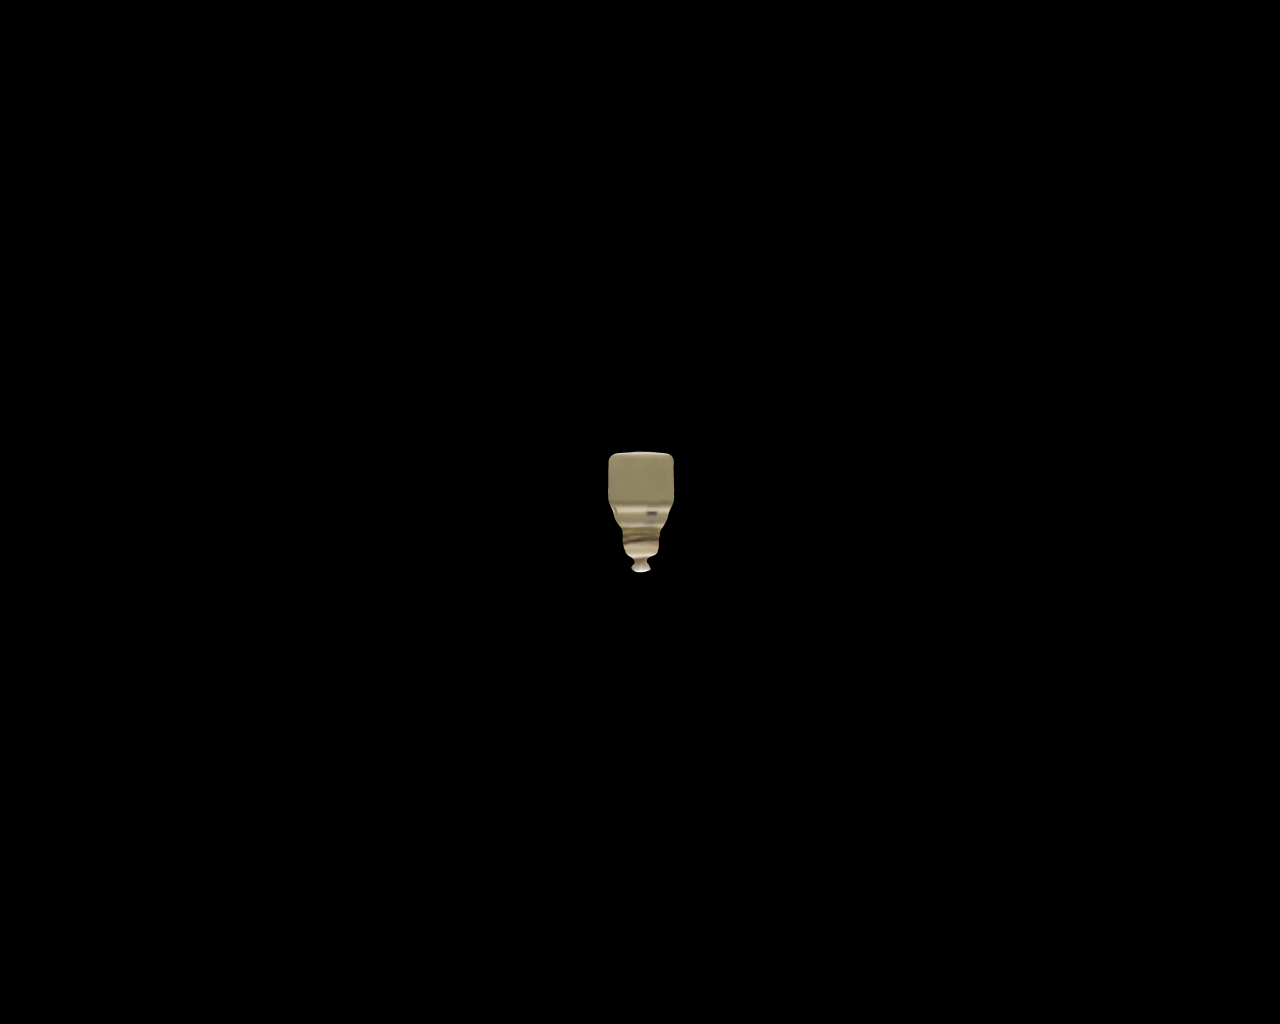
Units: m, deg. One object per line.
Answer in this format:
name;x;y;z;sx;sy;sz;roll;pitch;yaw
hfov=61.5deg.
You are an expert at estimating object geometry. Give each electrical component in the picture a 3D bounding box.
electrical component;0.001;-0.003;0.650;0.040;0.078;0.040;0;0;0
